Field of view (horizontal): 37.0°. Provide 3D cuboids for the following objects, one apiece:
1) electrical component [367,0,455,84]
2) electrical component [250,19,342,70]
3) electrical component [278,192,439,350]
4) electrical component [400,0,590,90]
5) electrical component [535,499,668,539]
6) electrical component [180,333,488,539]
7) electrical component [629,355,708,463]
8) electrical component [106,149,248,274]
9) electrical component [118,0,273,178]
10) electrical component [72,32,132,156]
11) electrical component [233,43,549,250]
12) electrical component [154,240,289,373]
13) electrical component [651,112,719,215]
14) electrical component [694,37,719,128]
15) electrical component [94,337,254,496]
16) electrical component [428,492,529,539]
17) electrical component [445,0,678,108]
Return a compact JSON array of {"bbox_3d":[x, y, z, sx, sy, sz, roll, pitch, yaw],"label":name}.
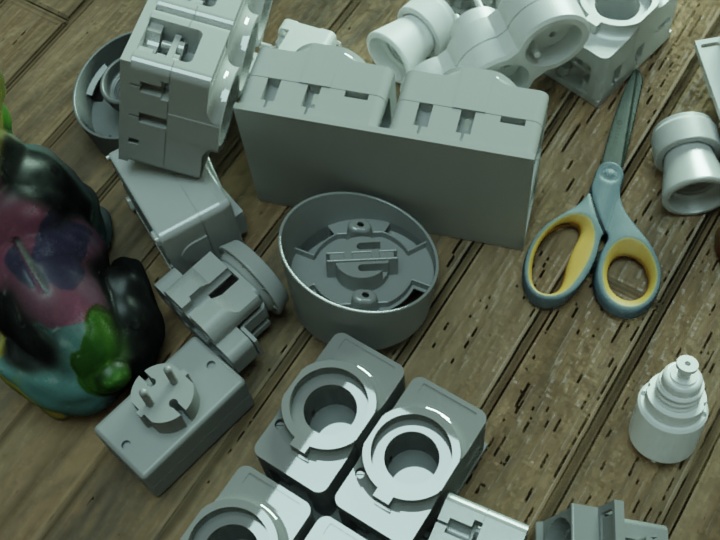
[{"bbox_3d":[0.039,-0.169,0.783,0.045,0.045,0.055,40,71,23],"label":"electrical component"},{"bbox_3d":[-0.047,-0.144,0.778,0.081,0.042,0.063,19,63,14],"label":"electrical component"},{"bbox_3d":[0.000,0.000,0.678,0.099,0.064,0.099,0,50,0],"label":"electrical component"},{"bbox_3d":[0.084,-0.154,0.737,0.138,0.052,0.073,-35,57,28],"label":"electrical component"},{"bbox_3d":[0.130,0.192,0.565,0.063,0.078,0.121,13,61,-13],"label":"electrical component"},{"bbox_3d":[-0.019,0.139,0.609,0.105,0.060,0.186,28,67,18],"label":"electrical component"},{"bbox_3d":[0.181,0.078,0.620,0.040,0.078,0.040,0,47,0],"label":"electrical component"},{"bbox_3d":[-0.122,-0.052,0.721,0.061,0.061,0.096,-29,63,-11],"label":"electrical component"},{"bbox_3d":[-0.101,-0.145,0.690,0.062,0.089,0.150,15,53,-3],"label":"electrical component"},{"bbox_3d":[-0.153,-0.121,0.775,0.099,0.064,0.099,-7,65,16],"label":"electrical component"},{"bbox_3d":[0.023,-0.082,0.701,0.186,0.105,0.060,11,63,10],"label":"electrical component"},{"bbox_3d":[-0.083,0.019,0.682,0.057,0.058,0.078,-43,66,-15],"label":"electrical component"},{"bbox_3d":[0.219,-0.071,0.714,0.045,0.045,0.055,-3,61,3],"label":"electrical component"},{"bbox_3d":[0.276,-0.102,0.715,0.079,0.063,0.121,-9,61,3],"label":"electrical component"},{"bbox_3d":[-0.113,0.080,0.640,0.047,0.075,0.083,39,71,22],"label":"electrical component"},{"bbox_3d":[0.058,0.178,0.587,0.056,0.050,0.089,20,65,15],"label":"electrical component"},{"bbox_3d":[0.144,-0.202,0.783,0.150,0.061,0.089,39,71,22],"label":"electrical component"}]
